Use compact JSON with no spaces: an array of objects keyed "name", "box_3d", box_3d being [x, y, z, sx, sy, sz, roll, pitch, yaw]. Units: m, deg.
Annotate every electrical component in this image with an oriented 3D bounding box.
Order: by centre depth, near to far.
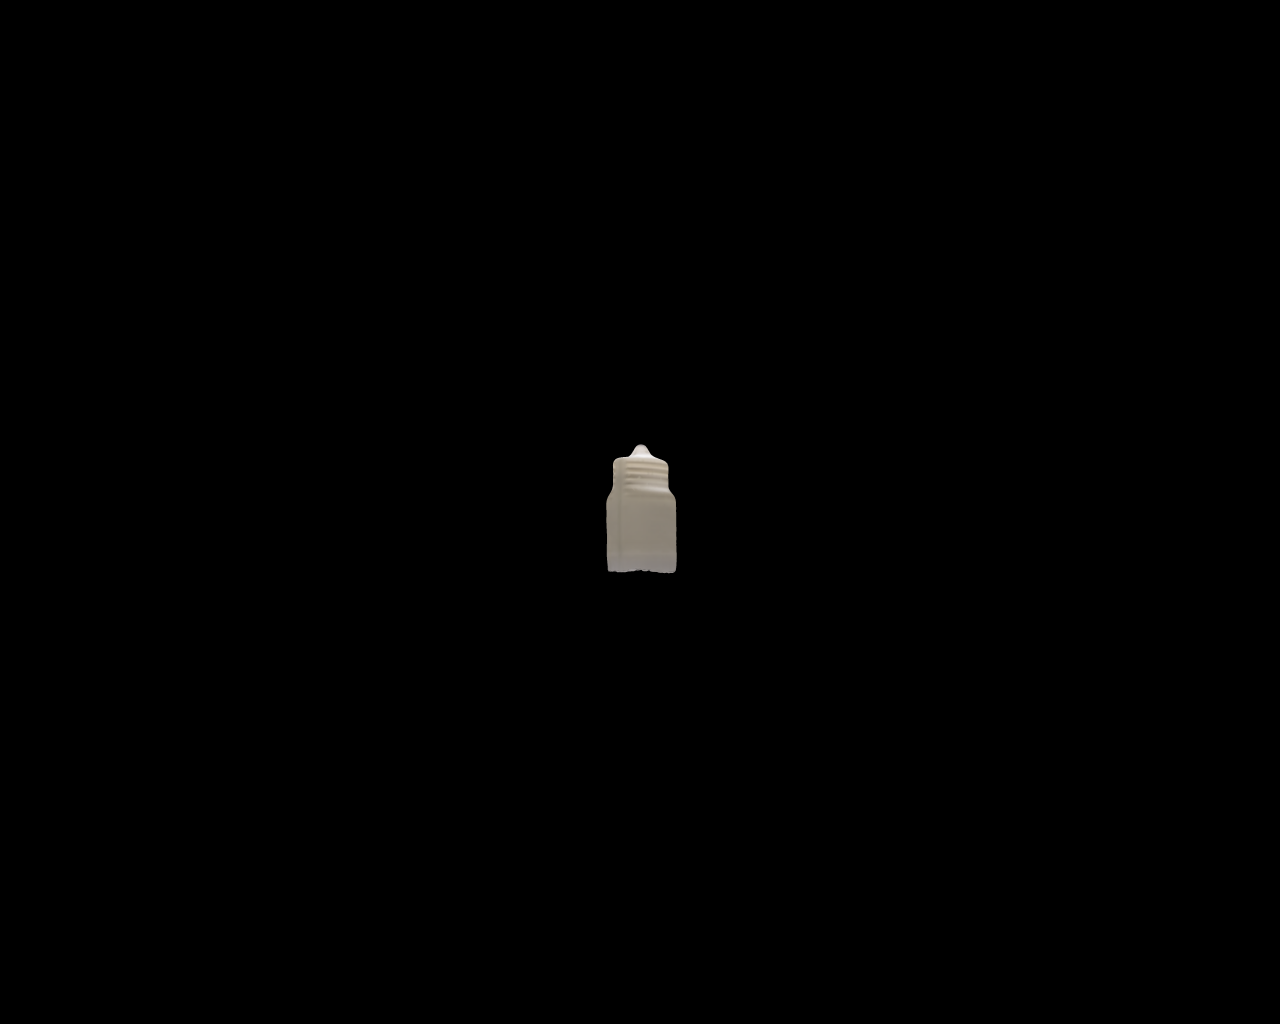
[{"name":"electrical component","box_3d":[0.001,-0.003,0.650,0.043,0.081,0.043,0,-4,0]}]
